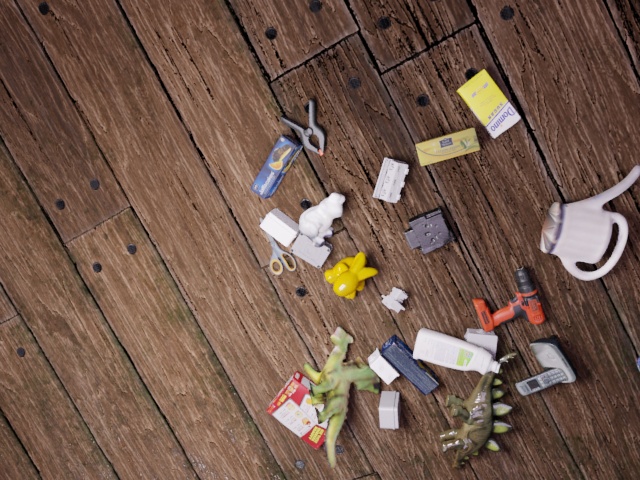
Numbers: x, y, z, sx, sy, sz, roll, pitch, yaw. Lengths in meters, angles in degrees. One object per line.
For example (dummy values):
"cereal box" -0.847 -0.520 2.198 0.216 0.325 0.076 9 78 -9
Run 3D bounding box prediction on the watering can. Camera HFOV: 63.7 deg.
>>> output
"watering can" 0.756 -0.058 1.453 0.224 0.344 0.105 12 13 8

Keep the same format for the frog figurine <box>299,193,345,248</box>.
"frog figurine" 0.005 -0.078 1.556 0.124 0.156 0.139 35 38 29

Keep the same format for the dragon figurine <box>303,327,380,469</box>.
"dragon figurine" 0.084 0.483 1.642 0.244 0.411 0.121 -14 -3 -15
